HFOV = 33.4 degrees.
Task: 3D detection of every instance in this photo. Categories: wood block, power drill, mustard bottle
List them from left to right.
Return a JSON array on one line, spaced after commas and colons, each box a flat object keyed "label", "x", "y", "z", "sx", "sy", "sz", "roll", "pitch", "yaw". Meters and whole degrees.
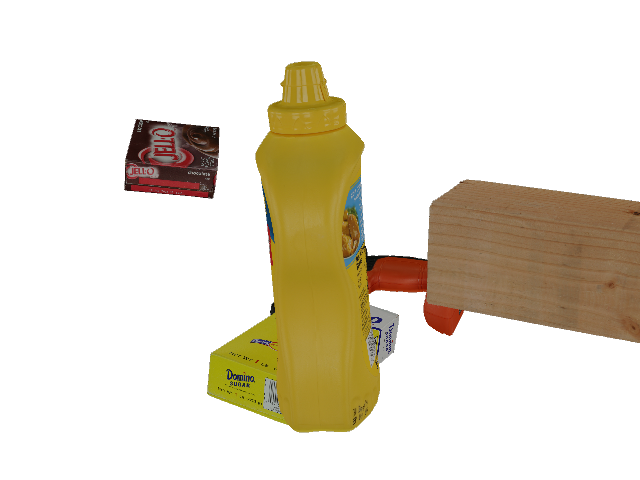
[{"label": "mustard bottle", "x": -0.001, "y": 0.000, "z": 0.577, "sx": 0.058, "sy": 0.192, "sz": 0.096, "roll": -1, "pitch": 18, "yaw": 9}, {"label": "power drill", "x": 0.057, "y": 0.050, "z": 1.127, "sx": 0.188, "sy": 0.057, "sz": 0.184, "roll": 9, "pitch": 31, "yaw": 20}, {"label": "wood block", "x": 0.199, "y": 0.014, "z": 0.867, "sx": 0.206, "sy": 0.090, "sz": 0.090, "roll": 10, "pitch": 21, "yaw": 27}]

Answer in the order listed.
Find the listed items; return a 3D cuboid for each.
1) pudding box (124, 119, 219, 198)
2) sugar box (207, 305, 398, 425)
[{"label": "pudding box", "x": -0.150, "y": -0.084, "z": 1.088, "sx": 0.090, "sy": 0.039, "sz": 0.113, "roll": 6, "pitch": 25, "yaw": -7}, {"label": "sugar box", "x": -0.010, "y": 0.095, "z": 0.912, "sx": 0.093, "sy": 0.048, "sz": 0.176, "roll": 16, "pitch": 25, "yaw": 23}]
